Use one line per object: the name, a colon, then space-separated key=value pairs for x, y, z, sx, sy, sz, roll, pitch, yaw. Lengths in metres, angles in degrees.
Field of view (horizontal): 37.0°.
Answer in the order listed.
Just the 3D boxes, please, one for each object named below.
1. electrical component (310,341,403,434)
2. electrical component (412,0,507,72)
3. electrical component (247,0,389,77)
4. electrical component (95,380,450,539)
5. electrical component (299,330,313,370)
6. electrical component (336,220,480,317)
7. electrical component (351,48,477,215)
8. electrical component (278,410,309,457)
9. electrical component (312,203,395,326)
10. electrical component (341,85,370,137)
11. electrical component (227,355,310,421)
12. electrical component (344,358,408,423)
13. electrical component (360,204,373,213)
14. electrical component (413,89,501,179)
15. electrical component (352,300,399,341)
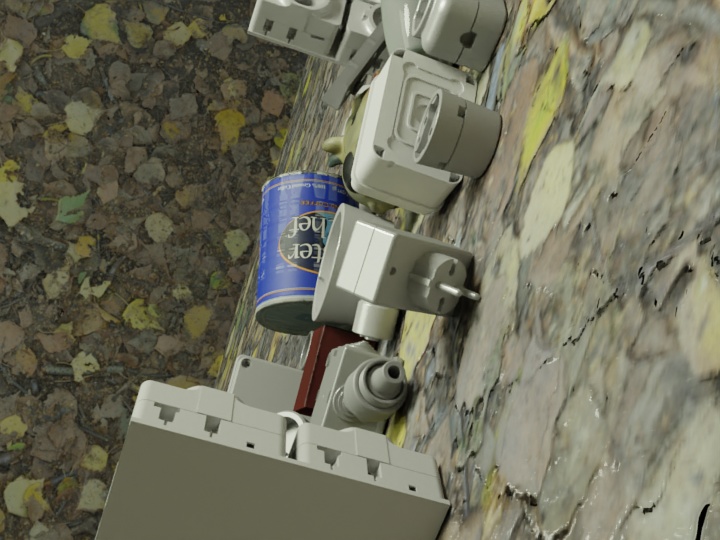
electrical component: x=-0.008 y=0.107 z=0.862 sx=0.100 sy=0.048 sz=0.099 roll=145 pitch=143 yaw=-79
electrical component: x=0.079 y=-0.208 z=0.875 sx=0.095 sy=0.059 sz=0.053 roll=-87 pitch=17 yaw=-55
electrical component: x=-0.016 y=-0.282 z=1.168 sx=0.060 sy=0.186 sz=0.105 roll=120 pitch=164 yaw=-52
electrical component: x=-0.055 y=0.143 z=0.643 sx=0.060 sy=0.186 sz=0.105 roll=-97 pitch=26 yaw=-68
electrical component: x=-0.031 y=0.084 z=1.039 sx=0.040 sy=0.046 sz=0.040 roll=-163 pitch=90 yaw=-81
electrical component: x=0.043 y=0.005 z=0.697 sx=0.076 sy=0.083 sz=0.047 roll=23 pitch=98 yaw=42
electrical component: x=0.042 y=-0.109 z=0.858 sx=0.057 sy=0.078 sz=0.113 roll=128 pitch=157 yaw=-58
electrical component: x=-0.049 y=0.195 z=0.912 sx=0.073 sy=0.052 sz=0.138 roll=47 pitch=-149 yaw=-48
electrical component: x=0.000 y=0.000 z=0.957 sx=0.108 sy=0.060 sz=0.108 roll=-166 pitch=90 yaw=-82
electrical component: x=0.018 y=-0.160 z=1.141 sx=0.078 sy=0.058 sz=0.057 roll=8 pitch=79 yaw=63
electrical component: x=-0.078 y=0.148 z=1.010 sx=0.056 sy=0.109 sz=0.108 roll=123 pitch=162 yaw=-67
electrical component: x=0.015 y=0.084 z=0.784 sx=0.062 sy=0.043 sz=0.043 roll=127 pitch=158 yaw=-59
electrical component: x=-0.001 y=-0.073 z=1.161 sx=0.044 sy=0.044 sz=0.065 roll=-173 pitch=95 yaw=-80
electrical component: x=0.070 y=-0.096 z=0.769 sx=0.055 sy=0.047 sz=0.055 roll=-163 pitch=90 yaw=-81
electrical component: x=0.017 y=0.026 z=0.887 sx=0.044 sy=0.044 sz=0.065 roll=-152 pitch=75 yaw=-80
